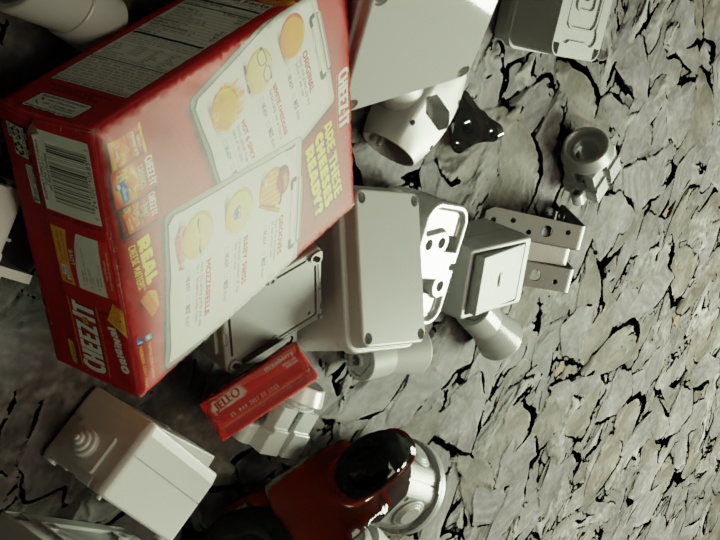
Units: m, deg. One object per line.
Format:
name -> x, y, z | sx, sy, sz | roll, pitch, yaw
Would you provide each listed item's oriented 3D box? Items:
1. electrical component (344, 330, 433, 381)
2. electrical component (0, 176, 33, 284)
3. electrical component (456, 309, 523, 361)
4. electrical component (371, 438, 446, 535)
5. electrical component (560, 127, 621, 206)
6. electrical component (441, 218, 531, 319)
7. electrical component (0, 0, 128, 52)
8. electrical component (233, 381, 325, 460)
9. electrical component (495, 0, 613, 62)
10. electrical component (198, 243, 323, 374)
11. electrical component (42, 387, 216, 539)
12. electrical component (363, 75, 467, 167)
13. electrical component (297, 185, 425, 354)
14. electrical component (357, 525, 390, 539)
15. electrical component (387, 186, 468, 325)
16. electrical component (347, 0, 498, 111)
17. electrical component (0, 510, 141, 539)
electrical component -> 0.020, 0.066, 0.854 | 0.065, 0.044, 0.044 | -8, 115, -43
electrical component -> -0.203, -0.022, 0.535 | 0.081, 0.042, 0.063 | 24, 88, -54
electrical component -> 0.112, 0.047, 0.955 | 0.044, 0.044, 0.065 | -58, 137, -12
electrical component -> 0.026, 0.175, 0.886 | 0.051, 0.080, 0.080 | 28, 86, -48
electrical component -> 0.212, -0.100, 0.996 | 0.066, 0.048, 0.055 | -55, 149, -15
electrical component -> 0.100, -0.002, 0.892 | 0.096, 0.061, 0.061 | -13, 118, -43
electrical component -> -0.149, -0.136, 0.542 | 0.065, 0.044, 0.044 | 30, 85, -58
electrical component -> -0.056, 0.101, 0.776 | 0.066, 0.048, 0.055 | 24, 97, -53
electrical component -> 0.159, -0.227, 0.853 | 0.078, 0.057, 0.113 | -6, 113, -49
electrical component -> -0.078, 0.015, 0.688 | 0.096, 0.061, 0.061 | -31, 140, -32
electrical component -> -0.142, 0.115, 0.664 | 0.061, 0.062, 0.096 | -54, 141, -16
electrical component -> 0.032, -0.126, 0.763 | 0.077, 0.043, 0.079 | -59, 142, -10
electrical component -> 0.000, 0.000, 0.749 | 0.078, 0.057, 0.113 | -1, 87, -50
electrical component -> 0.000, 0.233, 0.914 | 0.043, 0.043, 0.081 | -53, 141, -17
electrical component -> 0.034, -0.013, 0.812 | 0.054, 0.059, 0.095 | 5, 105, -51
electrical component -> 0.027, -0.165, 0.676 | 0.109, 0.056, 0.108 | -21, 154, -26
electrical component -> -0.158, 0.196, 0.649 | 0.109, 0.109, 0.056 | 29, 83, -53
